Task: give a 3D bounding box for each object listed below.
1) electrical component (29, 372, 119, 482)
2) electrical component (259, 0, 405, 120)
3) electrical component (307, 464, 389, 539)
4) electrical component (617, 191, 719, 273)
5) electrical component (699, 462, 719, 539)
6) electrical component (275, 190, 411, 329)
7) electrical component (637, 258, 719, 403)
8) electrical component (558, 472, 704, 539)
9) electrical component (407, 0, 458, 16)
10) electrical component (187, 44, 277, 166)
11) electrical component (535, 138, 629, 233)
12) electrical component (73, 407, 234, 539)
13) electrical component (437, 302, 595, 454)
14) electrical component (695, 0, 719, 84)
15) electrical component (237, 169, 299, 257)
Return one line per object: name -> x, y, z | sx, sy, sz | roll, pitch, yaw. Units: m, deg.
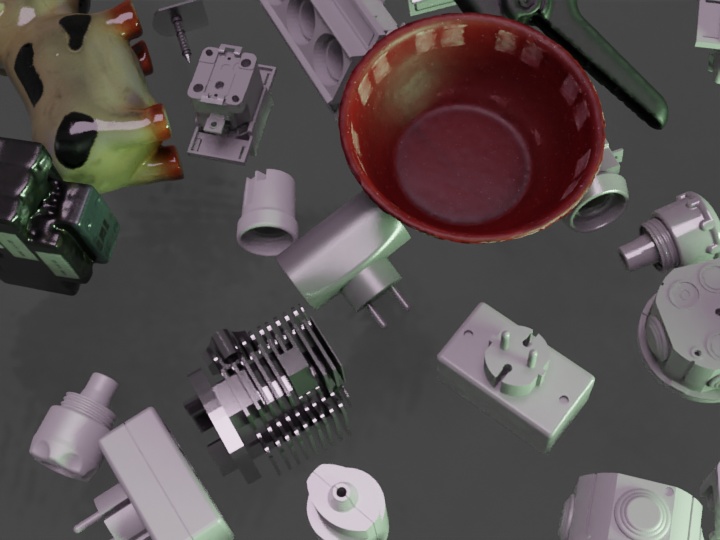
electrical component -> -0.169, 0.093, 0.653 | 0.043, 0.043, 0.062 | 18, 65, 13
electrical component -> -0.018, -0.178, 0.759 | 0.063, 0.078, 0.121 | -13, 60, -35
electrical component -> -0.007, 0.134, 0.600 | 0.043, 0.081, 0.043 | -2, 64, 3
electrical component -> 0.195, -0.018, 0.681 | 0.062, 0.048, 0.048 | -23, 64, 0
electrical component -> 0.241, 0.136, 0.595 | 0.089, 0.055, 0.050 | 2, 64, 5
electrical component -> 0.000, 0.000, 0.684 | 0.077, 0.043, 0.079 | -37, 84, 0
electrical component -> 0.211, 0.035, 0.649 | 0.080, 0.051, 0.080 | -2, 64, 3
electrical component -> 0.146, 0.148, 0.584 | 0.080, 0.080, 0.051 | 12, 60, 10
electrical component -> 0.086, -0.242, 0.785 | 0.121, 0.078, 0.063 | -15, 42, -3
electrical component -> -0.089, -0.116, 0.739 | 0.042, 0.063, 0.081 | 11, 65, 8
electrical component -> 0.145, -0.058, 0.703 | 0.066, 0.048, 0.055 | -19, 57, -5
electrical component -> -0.129, 0.138, 0.626 | 0.076, 0.047, 0.083 | -32, 66, -11
electrical component -> 0.092, 0.057, 0.633 | 0.083, 0.075, 0.047 | 35, 71, 19
electrical component -> 0.268, -0.157, 0.732 | 0.081, 0.063, 0.042 | 9, 64, 9
electrical component -> -0.060, -0.038, 0.712 | 0.040, 0.040, 0.046 | -2, 58, 3
